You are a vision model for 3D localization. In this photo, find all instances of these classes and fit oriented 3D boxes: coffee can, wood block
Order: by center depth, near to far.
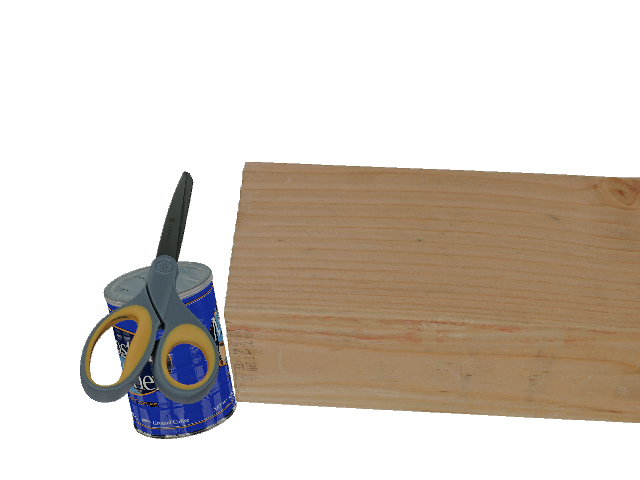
[{"bbox_3d":[0.063,0.026,0.521,0.206,0.091,0.090,2,-36,3],"label":"wood block"},{"bbox_3d":[-0.142,0.103,1.020,0.103,0.140,0.103,-8,18,2],"label":"coffee can"}]

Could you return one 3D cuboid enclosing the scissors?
[{"bbox_3d":[-0.091,0.033,0.723,0.096,0.201,0.016,21,-41,7],"label":"scissors"}]
